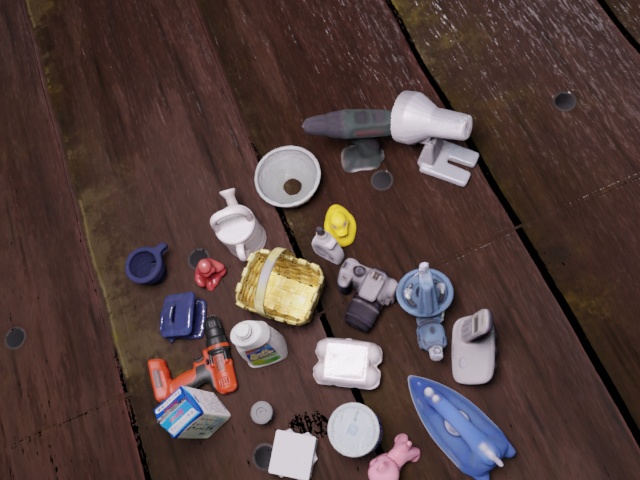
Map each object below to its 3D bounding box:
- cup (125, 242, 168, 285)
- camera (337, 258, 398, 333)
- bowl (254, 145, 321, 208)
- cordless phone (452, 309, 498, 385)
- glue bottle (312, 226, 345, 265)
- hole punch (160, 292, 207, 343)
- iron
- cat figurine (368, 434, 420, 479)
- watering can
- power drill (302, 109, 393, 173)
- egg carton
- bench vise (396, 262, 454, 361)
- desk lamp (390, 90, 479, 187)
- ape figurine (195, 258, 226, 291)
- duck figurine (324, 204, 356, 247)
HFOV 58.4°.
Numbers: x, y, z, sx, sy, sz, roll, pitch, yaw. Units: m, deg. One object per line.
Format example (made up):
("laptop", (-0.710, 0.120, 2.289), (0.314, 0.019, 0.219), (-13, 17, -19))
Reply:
("cup", (-0.404, 0.062, 1.394), (0.091, 0.095, 0.118), (38, 80, 19))
("camera", (0.094, 0.127, 1.293), (0.143, 0.101, 0.137), (24, 76, 16))
("bowl", (-0.075, -0.146, 1.429), (0.167, 0.075, 0.167), (-3, 70, 8))
("cordless phone", (0.324, 0.219, 1.180), (0.094, 0.185, 0.147), (-1, 71, 9))
("glue bottle", (0.012, 0.005, 1.310), (0.078, 0.173, 0.037), (30, 78, 17))
("hole punch", (-0.328, 0.181, 1.343), (0.101, 0.091, 0.108), (-2, 70, 8))
("iron", (0.271, 0.366, 1.160), (0.119, 0.141, 0.257), (-44, 70, -8))
("cat figurine", (0.145, 0.455, 1.160), (0.128, 0.118, 0.067), (-45, 70, -8))
("watering can", (-0.200, -0.038, 1.345), (0.101, 0.194, 0.172), (-36, 69, -5))
("power drill", (0.085, -0.242, 1.367), (0.229, 0.209, 0.075), (-9, 69, 6))
("egg carton", (0.061, 0.272, 1.263), (0.150, 0.069, 0.107), (3, 71, 10))
("bench vise", (0.238, 0.137, 1.204), (0.121, 0.220, 0.207), (-26, 69, -1))
("desk lamp", (0.271, -0.243, 1.337), (0.203, 0.214, 0.118), (22, 75, 16))
("ape figurine", (-0.268, 0.073, 1.371), (0.078, 0.092, 0.076), (-17, 69, 3))
("duck figurine", (0.045, -0.043, 1.369), (0.077, 0.086, 0.104), (-16, 69, 3))
